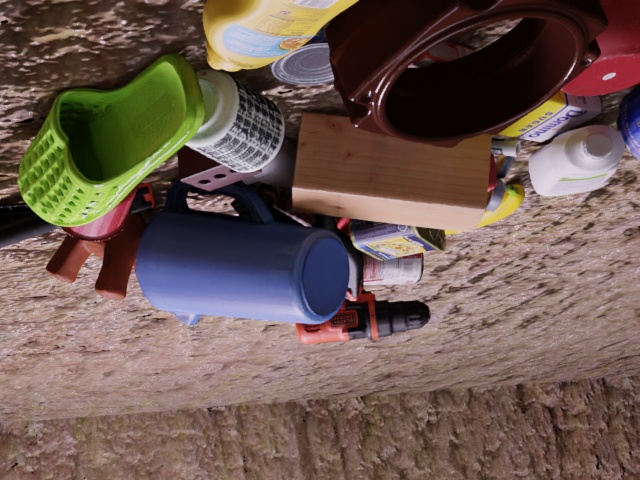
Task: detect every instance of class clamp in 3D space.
[{"bbox_3d":[-0.303,-0.034,1.253,0.209,0.036,0.165,-15,-163,-18],"label":"clamp"},{"bbox_3d":[-0.008,0.002,1.288,0.120,0.171,0.039,-8,-153,40],"label":"clamp"}]

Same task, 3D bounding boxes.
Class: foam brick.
[{"bbox_3d":[-0.111,-0.092,1.167,0.078,0.051,0.052,-17,160,31],"label":"foam brick"}]

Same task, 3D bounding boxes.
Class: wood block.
[{"bbox_3d":[0.077,-0.072,1.170,0.206,0.090,0.091,7,164,1],"label":"wood block"}]

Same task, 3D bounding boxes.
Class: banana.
[{"bbox_3d":[0.226,-0.045,1.512,0.069,0.037,0.198,14,154,-30],"label":"banana"}]

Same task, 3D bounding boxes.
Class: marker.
[{"bbox_3d":[0.169,-0.110,1.222,0.121,0.020,0.020,9,172,28],"label":"marker"}]

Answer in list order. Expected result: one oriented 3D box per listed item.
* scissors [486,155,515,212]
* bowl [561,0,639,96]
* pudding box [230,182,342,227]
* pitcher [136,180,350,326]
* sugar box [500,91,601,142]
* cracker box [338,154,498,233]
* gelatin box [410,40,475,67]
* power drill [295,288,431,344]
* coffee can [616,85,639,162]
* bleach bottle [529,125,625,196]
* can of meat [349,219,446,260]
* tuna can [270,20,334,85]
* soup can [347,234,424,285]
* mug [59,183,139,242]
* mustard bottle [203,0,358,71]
[{"bbox_3d":[0.226,-0.086,1.377,0.016,0.096,0.201,20,-167,0],"label":"scissors"},{"bbox_3d":[0.274,-0.183,1.033,0.162,0.055,0.162,-7,164,-2],"label":"bowl"},{"bbox_3d":[-0.042,-0.037,1.326,0.114,0.039,0.090,-19,116,40],"label":"pudding box"},{"bbox_3d":[-0.090,0.022,1.254,0.243,0.145,0.149,5,149,37],"label":"pitcher"},{"bbox_3d":[0.210,-0.147,1.139,0.175,0.048,0.094,7,159,-37],"label":"sugar box"},{"bbox_3d":[0.104,-0.057,1.348,0.164,0.072,0.214,-2,162,-18],"label":"cracker box"},{"bbox_3d":[0.103,-0.169,1.046,0.089,0.030,0.073,10,157,-43],"label":"gelatin box"},{"bbox_3d":[0.051,0.046,1.467,0.184,0.187,0.057,-7,162,1],"label":"power drill"},{"bbox_3d":[0.396,-0.146,1.129,0.102,0.103,0.140,-2,163,-18],"label":"coffee can"},{"bbox_3d":[0.302,-0.095,1.219,0.102,0.068,0.251,-11,177,3],"label":"bleach bottle"},{"bbox_3d":[0.092,-0.014,1.269,0.084,0.057,0.102,-13,160,25],"label":"can of meat"},{"bbox_3d":[-0.005,-0.174,0.972,0.086,0.034,0.086,-7,163,-2],"label":"tuna can"},{"bbox_3d":[0.074,0.024,1.357,0.102,0.068,0.069,-2,163,-13],"label":"soup can"},{"bbox_3d":[-0.236,-0.061,1.173,0.117,0.093,0.082,-29,170,-29],"label":"mug"},{"bbox_3d":[-0.040,-0.187,0.868,0.096,0.058,0.192,-2,163,-35],"label":"mustard bottle"}]
